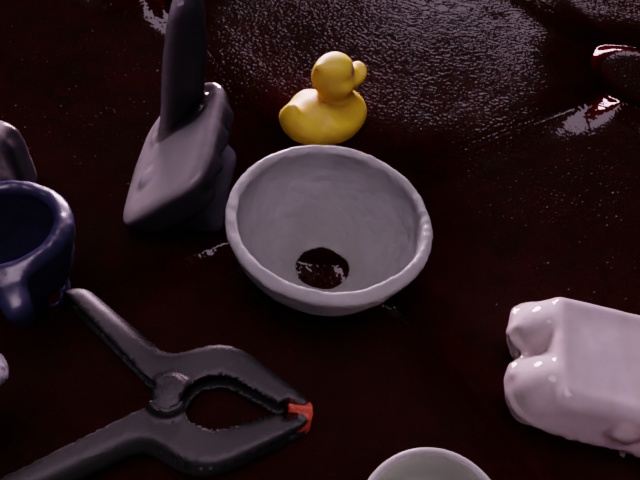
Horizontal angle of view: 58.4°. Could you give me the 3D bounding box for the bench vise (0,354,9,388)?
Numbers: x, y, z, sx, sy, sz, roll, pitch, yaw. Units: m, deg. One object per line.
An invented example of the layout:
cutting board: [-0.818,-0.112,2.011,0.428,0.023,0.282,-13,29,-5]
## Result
bench vise: [-0.289,0.083,0.288,0.121,0.220,0.208,40,58,23]

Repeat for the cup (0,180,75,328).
cup: [-0.217,0.028,0.421,0.092,0.095,0.117,-18,56,-20]

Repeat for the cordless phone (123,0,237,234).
cordless phone: [-0.122,-0.106,0.480,0.094,0.185,0.147,2,52,-5]

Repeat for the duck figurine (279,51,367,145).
duck figurine: [0.007,-0.153,0.597,0.105,0.086,0.077,-26,59,-25]

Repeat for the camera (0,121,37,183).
camera: [-0.330,-0.048,0.462,0.143,0.101,0.137,5,52,-3]

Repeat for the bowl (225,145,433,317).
bowl: [0.004,0.002,0.482,0.167,0.075,0.167,4,52,-4]

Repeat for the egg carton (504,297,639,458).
egg carton: [0.213,0.105,0.430,0.150,0.069,0.107,13,51,3]
